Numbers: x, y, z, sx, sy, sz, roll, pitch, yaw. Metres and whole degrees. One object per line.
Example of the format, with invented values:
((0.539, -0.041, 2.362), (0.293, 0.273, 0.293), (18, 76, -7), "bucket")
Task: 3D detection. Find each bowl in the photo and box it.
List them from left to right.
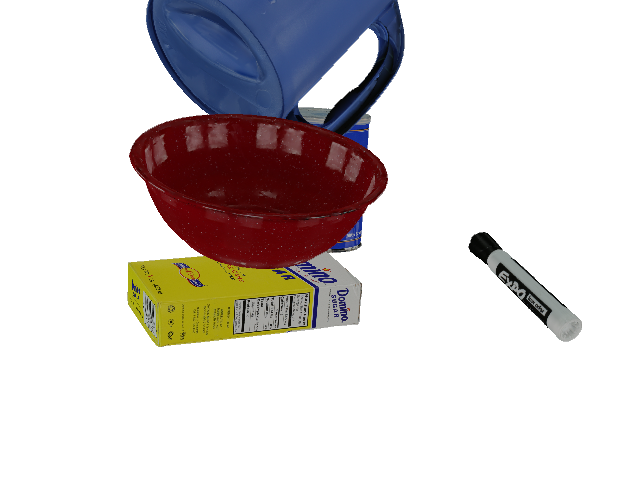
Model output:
((-0.040, -0.027, 0.677), (0.162, 0.055, 0.162), (6, 26, -3), "bowl")

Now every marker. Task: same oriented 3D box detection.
((0.140, 0.029, 0.749), (0.020, 0.020, 0.121), (0, 30, -28), "marker")

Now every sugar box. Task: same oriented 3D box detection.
((-0.064, 0.043, 0.890), (0.176, 0.048, 0.093), (-8, 23, -23), "sugar box")

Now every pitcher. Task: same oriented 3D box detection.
((-0.001, -0.195, 0.825), (0.145, 0.149, 0.242), (27, 59, 30), "pitcher")

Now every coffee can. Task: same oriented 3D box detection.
((-0.002, -0.066, 1.134), (0.103, 0.140, 0.103), (3, 12, -1), "coffee can")
